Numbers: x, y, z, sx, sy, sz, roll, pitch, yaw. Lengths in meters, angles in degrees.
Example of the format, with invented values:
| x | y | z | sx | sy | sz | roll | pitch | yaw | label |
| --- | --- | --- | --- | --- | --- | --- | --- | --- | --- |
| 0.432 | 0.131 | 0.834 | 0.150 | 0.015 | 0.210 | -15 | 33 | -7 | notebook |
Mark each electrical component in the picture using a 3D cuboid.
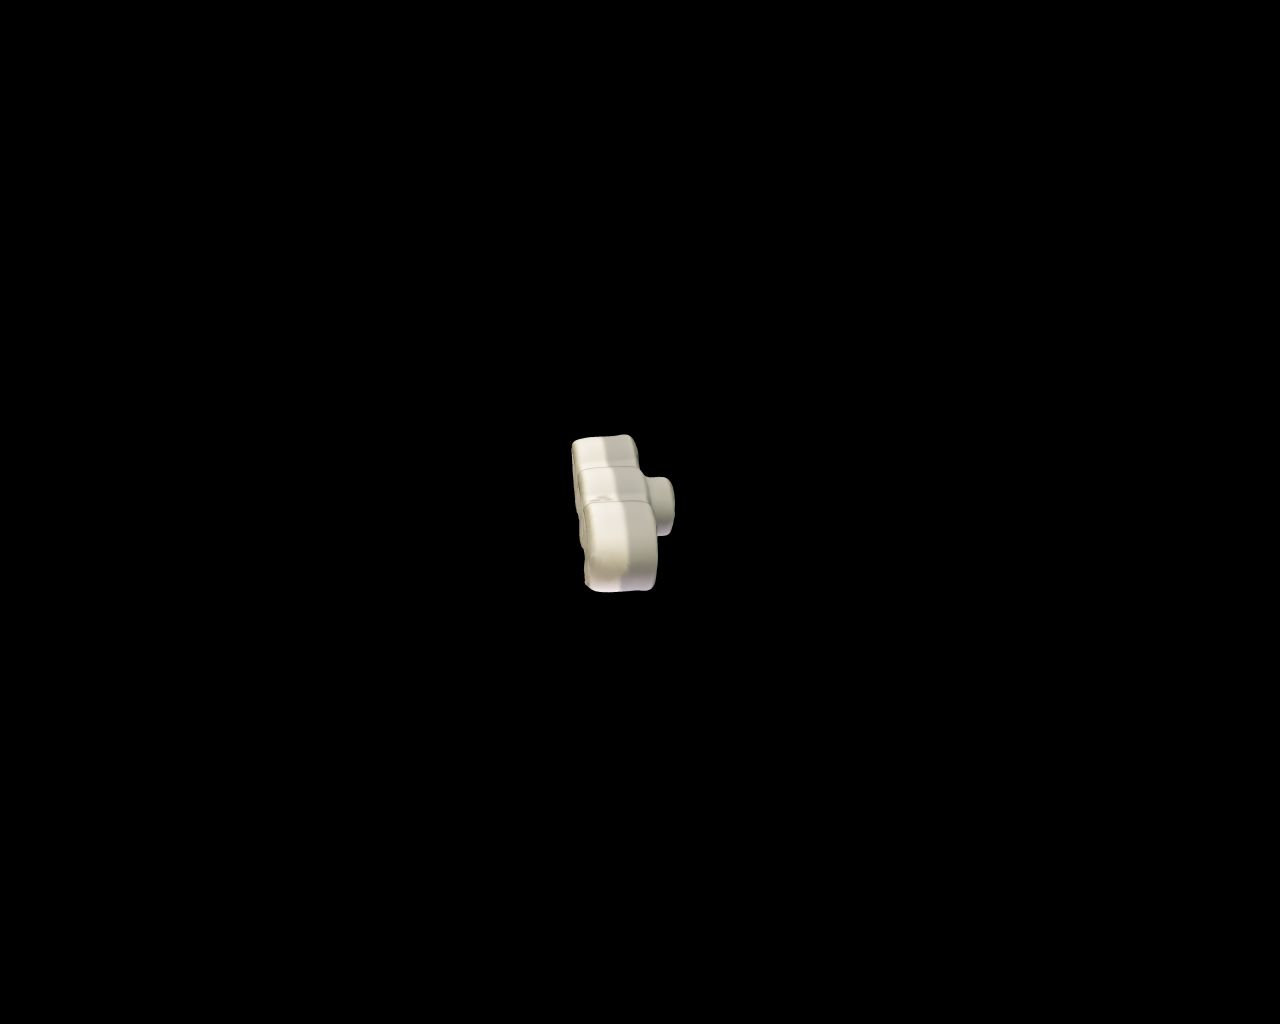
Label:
| x | y | z | sx | sy | sz | roll | pitch | yaw | label |
| --- | --- | --- | --- | --- | --- | --- | --- | --- | --- |
| 0.001 | -0.003 | 0.650 | 0.074 | 0.052 | 0.138 | -4 | 30 | -6 | electrical component |
